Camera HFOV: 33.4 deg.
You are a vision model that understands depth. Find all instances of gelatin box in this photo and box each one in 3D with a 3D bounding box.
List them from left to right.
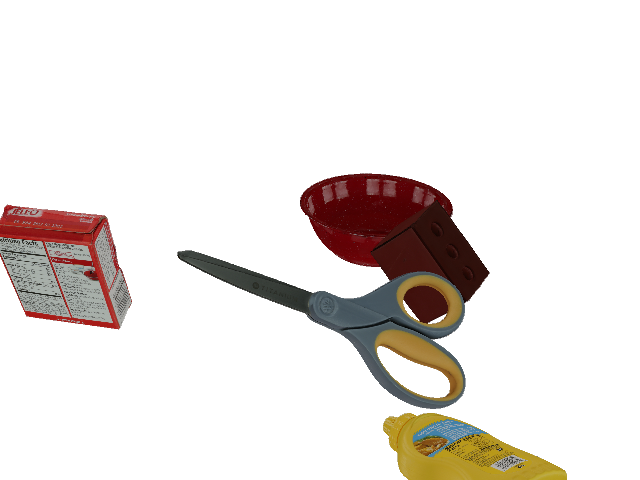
[{"bbox_3d":[-0.175,0.018,0.728,0.073,0.089,0.030,6,46,13],"label":"gelatin box"}]

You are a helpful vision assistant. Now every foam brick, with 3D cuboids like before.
[{"bbox_3d":[0.090,0.019,0.872,0.051,0.078,0.052,-33,6,39],"label":"foam brick"}]

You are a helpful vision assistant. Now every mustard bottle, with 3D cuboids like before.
[{"bbox_3d":[0.130,0.210,1.013,0.096,0.058,0.192,-15,24,-37],"label":"mustard bottle"}]

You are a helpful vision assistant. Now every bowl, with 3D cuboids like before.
[{"bbox_3d":[0.057,-0.016,1.136,0.162,0.055,0.162,2,26,-1],"label":"bowl"}]

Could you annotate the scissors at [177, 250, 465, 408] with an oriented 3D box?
[{"bbox_3d":[0.015,0.031,0.668,0.201,0.096,0.016,36,-30,-12],"label":"scissors"}]
